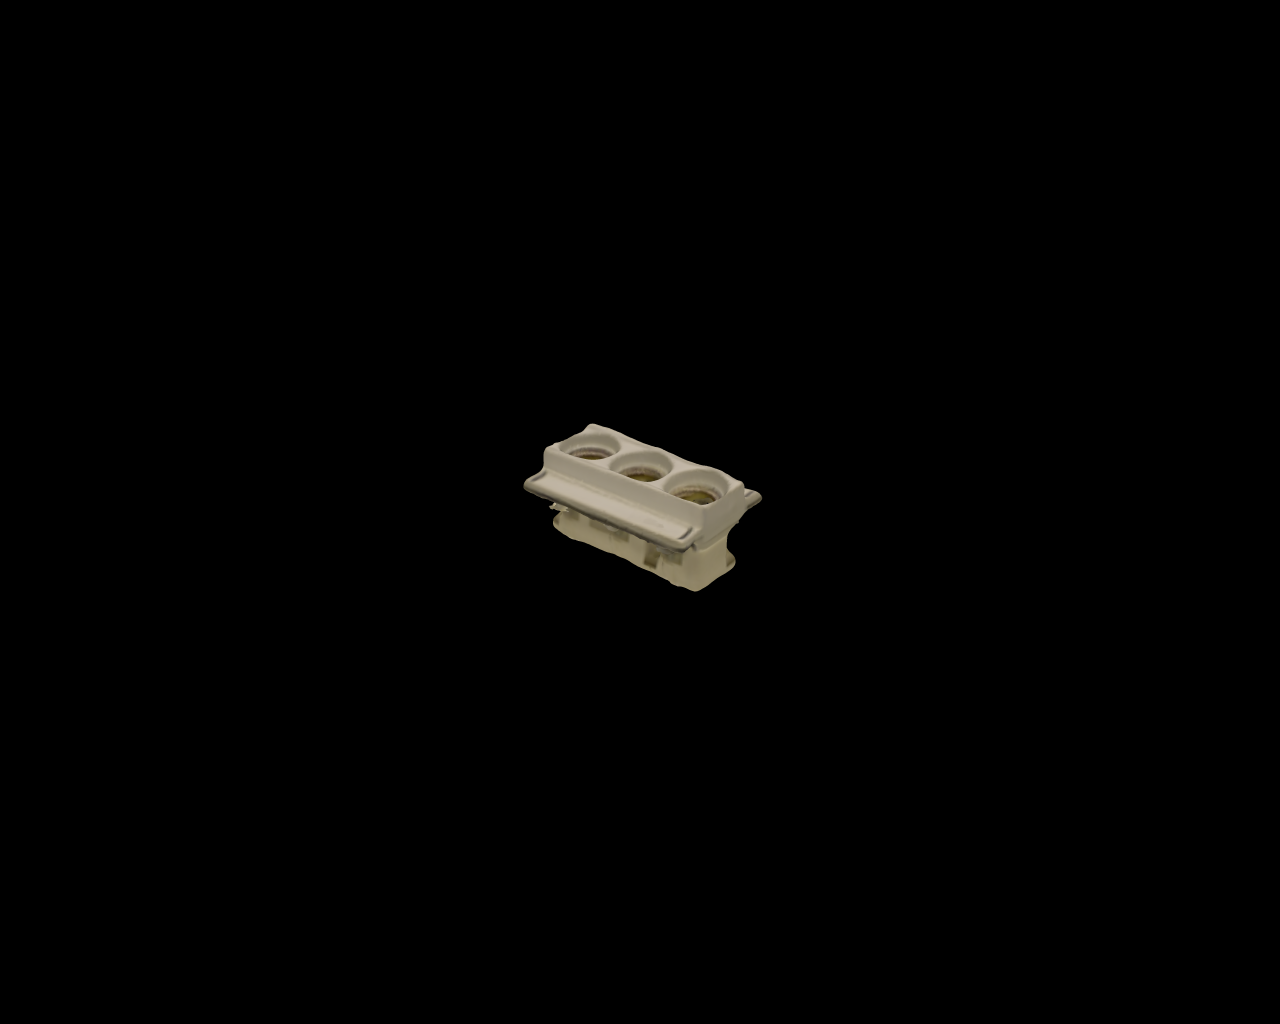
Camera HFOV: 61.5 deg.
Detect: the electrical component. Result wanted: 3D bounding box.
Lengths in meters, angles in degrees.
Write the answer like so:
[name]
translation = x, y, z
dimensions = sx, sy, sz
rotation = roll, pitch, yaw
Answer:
[electrical component]
translation = 0.001, -0.003, 0.650
dimensions = 0.121, 0.063, 0.079
rotation = 22, 37, 34
